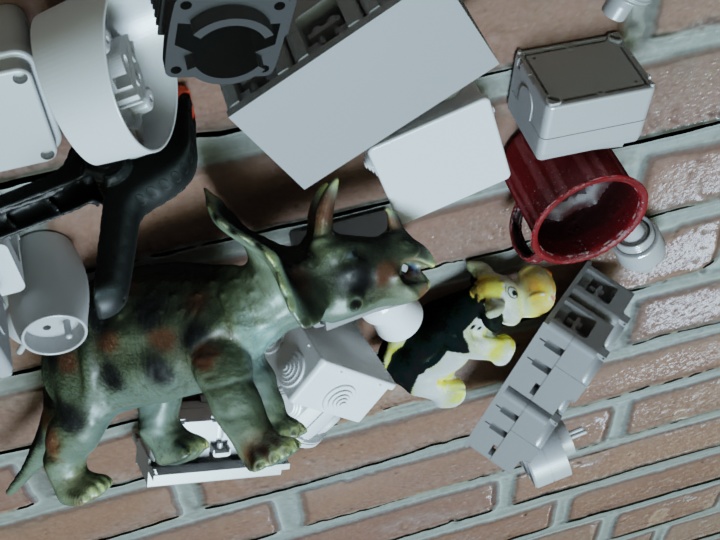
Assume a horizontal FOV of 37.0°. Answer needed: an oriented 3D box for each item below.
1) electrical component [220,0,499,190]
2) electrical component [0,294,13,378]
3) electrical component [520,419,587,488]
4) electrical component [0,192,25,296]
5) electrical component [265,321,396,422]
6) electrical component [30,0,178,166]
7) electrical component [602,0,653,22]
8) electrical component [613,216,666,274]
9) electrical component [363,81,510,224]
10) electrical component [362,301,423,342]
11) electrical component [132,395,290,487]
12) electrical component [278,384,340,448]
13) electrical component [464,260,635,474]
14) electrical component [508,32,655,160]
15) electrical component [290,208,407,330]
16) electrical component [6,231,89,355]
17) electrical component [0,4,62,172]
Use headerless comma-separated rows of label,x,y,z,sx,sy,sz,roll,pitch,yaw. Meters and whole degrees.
electrical component,-0.004,-0.132,0.672,0.150,0.061,0.089,-32,142,13
electrical component,-0.268,0.037,0.651,0.096,0.061,0.061,-16,143,-7
electrical component,0.200,0.179,1.116,0.074,0.052,0.138,-22,-179,1
electrical component,-0.318,-0.011,0.672,0.186,0.060,0.105,-15,142,-8
electrical component,-0.031,0.074,0.884,0.100,0.099,0.048,24,112,-43
electrical component,-0.140,-0.111,0.608,0.064,0.099,0.099,-18,143,6
electrical component,0.181,-0.192,0.702,0.043,0.043,0.062,2,138,-27
electrical component,0.239,-0.028,0.932,0.043,0.043,0.062,-30,141,11
electrical component,0.050,-0.091,0.760,0.100,0.048,0.099,-23,143,3
electrical component,0.022,0.029,0.897,0.045,0.045,0.055,-29,142,10
electrical component,-0.131,0.148,0.949,0.121,0.079,0.063,-1,109,-25
electrical component,-0.052,0.110,0.934,0.080,0.080,0.051,22,121,-42
electrical component,0.177,0.096,0.996,0.105,0.060,0.186,-45,165,-45
electrical component,0.161,-0.122,0.763,0.096,0.061,0.061,-12,142,-12
electrical component,0.000,0.000,0.837,0.096,0.061,0.061,-15,142,-8
electrical component,-0.225,0.027,0.750,0.043,0.077,0.079,12,132,-36
electrical component,-0.235,-0.095,0.612,0.113,0.057,0.078,-14,142,-9
